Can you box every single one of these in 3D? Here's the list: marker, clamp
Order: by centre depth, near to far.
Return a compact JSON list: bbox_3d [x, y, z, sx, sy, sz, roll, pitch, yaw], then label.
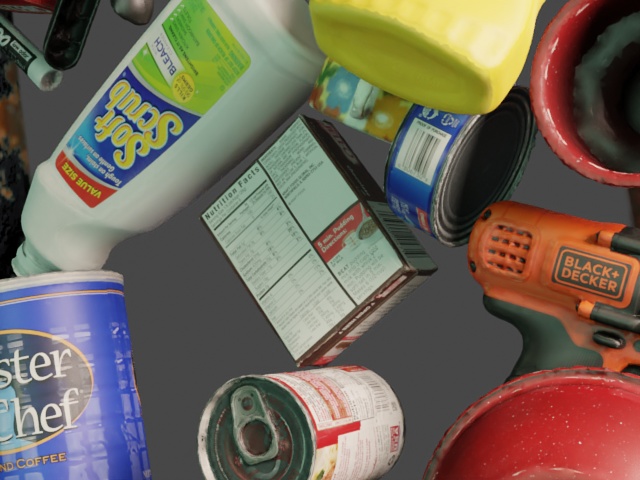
[{"bbox_3d":[-0.139,-0.191,0.674,0.120,0.039,0.171,-20,62,43],"label":"clamp"},{"bbox_3d":[-0.219,-0.144,0.739,0.121,0.020,0.020,43,108,25],"label":"marker"}]

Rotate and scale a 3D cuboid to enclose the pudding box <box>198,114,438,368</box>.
[{"bbox_3d":[-0.004,0.001,0.593,0.090,0.039,0.113,-43,66,22],"label":"pudding box"}]

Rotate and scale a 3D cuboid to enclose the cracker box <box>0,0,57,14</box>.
[{"bbox_3d":[-0.236,-0.240,0.642,0.072,0.213,0.164,11,93,32],"label":"cracker box"}]

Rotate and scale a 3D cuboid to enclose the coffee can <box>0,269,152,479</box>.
[{"bbox_3d":[-0.160,0.096,0.643,0.103,0.102,0.140,-15,80,29],"label":"coffee can"}]

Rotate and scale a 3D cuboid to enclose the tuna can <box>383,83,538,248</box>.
[{"bbox_3d":[0.070,-0.042,0.524,0.034,0.086,0.086,31,103,30],"label":"tuna can"}]

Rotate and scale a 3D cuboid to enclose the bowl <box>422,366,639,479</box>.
[{"bbox_3d":[0.107,0.136,0.446,0.162,0.055,0.162,-1,89,25],"label":"bowl"}]

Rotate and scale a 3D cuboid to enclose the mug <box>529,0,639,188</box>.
[{"bbox_3d":[0.160,-0.059,0.473,0.117,0.081,0.093,42,107,26],"label":"mug"}]

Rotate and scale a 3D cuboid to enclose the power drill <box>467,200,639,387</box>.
[{"bbox_3d":[0.139,0.087,0.495,0.185,0.057,0.188,18,95,30],"label":"power drill"}]

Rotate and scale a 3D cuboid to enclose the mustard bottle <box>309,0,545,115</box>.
[{"bbox_3d":[0.082,-0.151,0.503,0.096,0.058,0.191,25,67,22],"label":"mustard bottle"}]

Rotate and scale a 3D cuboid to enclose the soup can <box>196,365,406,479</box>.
[{"bbox_3d":[-0.006,0.101,0.552,0.069,0.102,0.068,-2,87,30],"label":"soup can"}]

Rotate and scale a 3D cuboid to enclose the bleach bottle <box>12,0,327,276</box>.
[{"bbox_3d":[-0.101,-0.053,0.641,0.251,0.068,0.103,-44,65,23],"label":"bleach bottle"}]
